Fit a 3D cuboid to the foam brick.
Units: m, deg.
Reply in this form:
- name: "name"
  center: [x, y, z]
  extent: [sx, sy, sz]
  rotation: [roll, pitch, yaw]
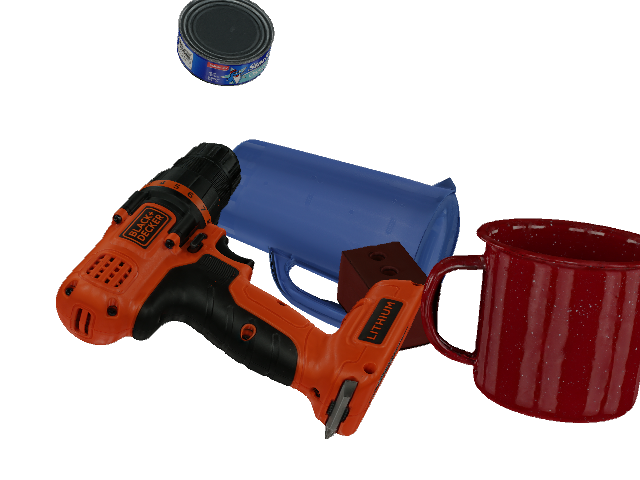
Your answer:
- name: "foam brick"
  center: [0.052, 0.044, 0.837]
  extent: [0.053, 0.051, 0.078]
  rotation: [-11, 35, -20]

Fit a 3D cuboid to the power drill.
- name: "power drill"
  center: [-0.037, 0.023, 0.639]
  extent: [0.188, 0.057, 0.184]
  rotation: [24, 42, 8]

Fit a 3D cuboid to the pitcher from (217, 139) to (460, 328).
- name: "pitcher"
  center: [0.009, -0.013, 1.095]
  extent: [0.243, 0.145, 0.149]
  rotation: [19, 25, 21]

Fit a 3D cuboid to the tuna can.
- name: "tuna can"
  center: [-0.086, -0.180, 0.960]
  extent: [0.086, 0.086, 0.034]
  rotation: [0, -34, -13]

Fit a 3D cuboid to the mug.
- name: "mug"
  center: [0.108, 0.038, 0.528]
  extent: [0.117, 0.081, 0.093]
  rotation: [4, 13, -2]
